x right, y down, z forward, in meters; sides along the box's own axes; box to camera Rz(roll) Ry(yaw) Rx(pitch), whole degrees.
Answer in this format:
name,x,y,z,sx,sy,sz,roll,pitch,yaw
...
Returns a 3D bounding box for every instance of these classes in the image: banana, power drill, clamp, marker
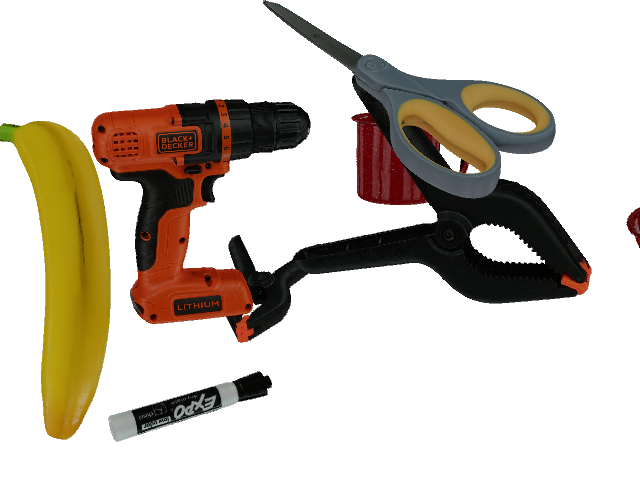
name,x,y,z,sx,sy,sz,roll,pitch,yaw
banana,-0.145,0.009,0.605,0.037,0.198,0.070,1,-24,-36
power drill,-0.098,-0.028,0.915,0.184,0.188,0.057,-5,19,-14
clamp,-0.058,0.052,1.244,0.120,0.039,0.171,-4,40,9
clamp,0.091,-0.021,0.745,0.210,0.165,0.036,17,32,11
marker,-0.092,0.118,0.768,0.121,0.020,0.020,-14,6,-22

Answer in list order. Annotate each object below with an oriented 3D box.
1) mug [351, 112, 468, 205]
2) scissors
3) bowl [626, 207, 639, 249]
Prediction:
name,x,y,z,sx,sy,sz,roll,pitch,yaw
mug,0.089,-0.082,1.057,0.117,0.081,0.093,2,14,7
scissors,0.050,-0.091,0.583,0.096,0.016,0.202,-14,45,-20
bowl,0.406,0.007,1.130,0.162,0.055,0.162,-3,23,1
